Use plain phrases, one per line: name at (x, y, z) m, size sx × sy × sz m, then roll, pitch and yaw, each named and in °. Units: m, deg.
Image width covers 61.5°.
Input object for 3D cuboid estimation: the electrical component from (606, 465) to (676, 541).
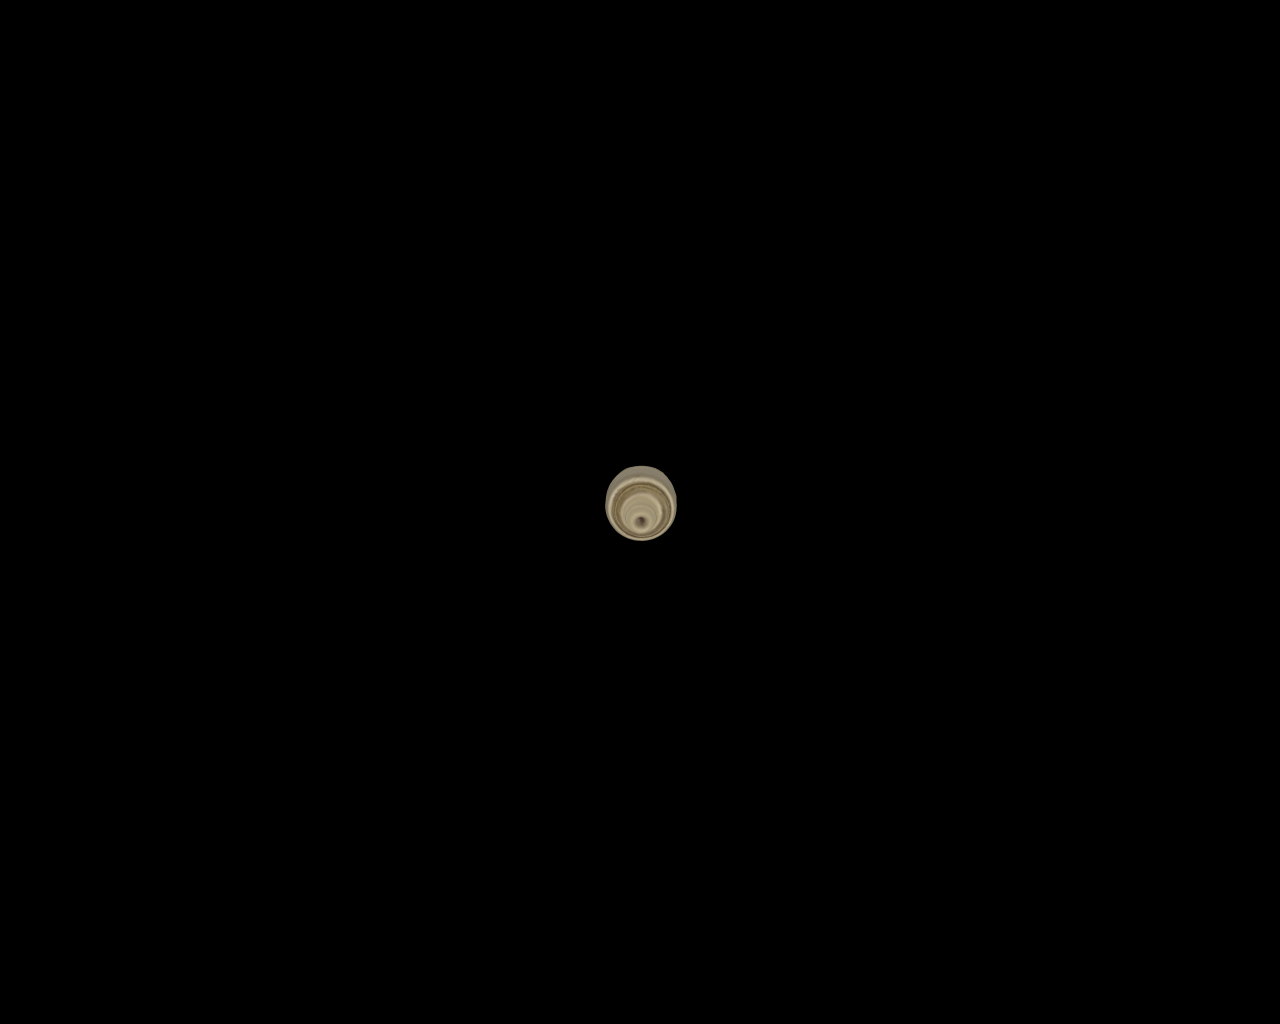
electrical component at (0.001, -0.003, 0.650) m, size 0.043 × 0.043 × 0.062 m, roll 0°, pitch 16°, yaw 0°
